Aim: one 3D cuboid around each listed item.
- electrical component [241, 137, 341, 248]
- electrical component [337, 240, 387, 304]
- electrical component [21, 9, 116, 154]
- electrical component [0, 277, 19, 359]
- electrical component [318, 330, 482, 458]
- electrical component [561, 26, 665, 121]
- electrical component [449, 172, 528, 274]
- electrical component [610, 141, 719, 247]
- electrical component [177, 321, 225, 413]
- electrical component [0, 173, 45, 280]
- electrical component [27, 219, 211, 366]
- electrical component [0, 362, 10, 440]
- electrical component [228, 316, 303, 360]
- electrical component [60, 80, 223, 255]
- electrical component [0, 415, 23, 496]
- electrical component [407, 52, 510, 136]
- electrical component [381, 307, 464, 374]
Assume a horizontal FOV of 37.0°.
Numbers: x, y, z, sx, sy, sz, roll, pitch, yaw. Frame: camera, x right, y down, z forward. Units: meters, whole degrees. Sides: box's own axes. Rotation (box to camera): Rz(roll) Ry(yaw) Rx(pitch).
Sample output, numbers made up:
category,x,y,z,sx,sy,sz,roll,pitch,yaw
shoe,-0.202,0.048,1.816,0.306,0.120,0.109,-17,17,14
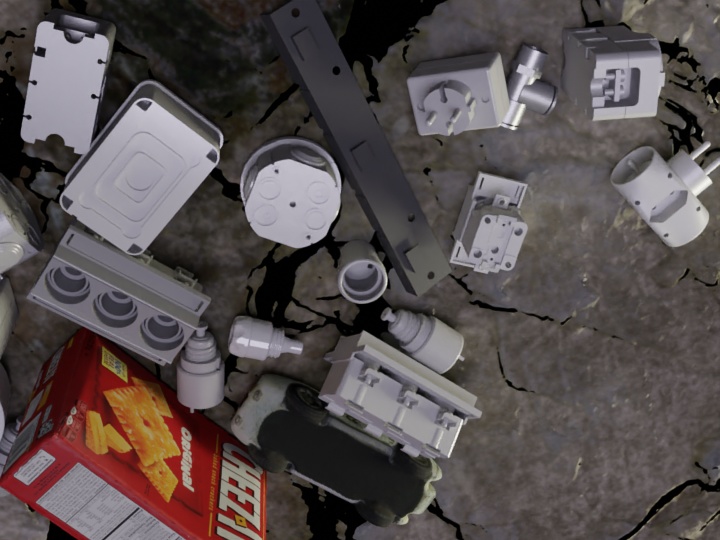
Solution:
category,x,y,z,sx,sy,sz,roll,pitch,yaw
electrical component,-0.054,-0.060,0.845,0.080,0.051,0.080,-2,115,-5
electrical component,0.000,0.000,0.882,0.040,0.046,0.040,-2,115,-5
electrical component,-0.213,-0.140,0.789,0.050,0.055,0.089,12,113,-11
electrical component,-0.306,0.025,0.841,0.047,0.083,0.075,-8,115,-2
electrical component,0.031,0.110,0.917,0.121,0.079,0.063,31,69,-18
electrical component,0.191,-0.149,0.808,0.056,0.089,0.050,-5,115,-4
electrical component,0.106,-0.033,0.868,0.042,0.063,0.081,11,113,-12
electrical component,0.259,-0.071,0.877,0.079,0.043,0.077,-42,112,13
electrical component,-0.135,0.080,0.908,0.040,0.040,0.078,1,115,-6
electrical component,-0.283,-0.034,0.819,0.051,0.080,0.080,-29,115,2
electrical component,-0.189,0.015,0.855,0.121,0.063,0.078,29,120,-18
electrical component,-0.342,0.105,0.886,0.108,0.060,0.108,-2,116,-4
electrical component,-0.079,0.060,0.908,0.061,0.035,0.035,12,113,-13
electrical component,-0.166,-0.079,0.821,0.078,0.057,0.113,37,106,-20
electrical component,-0.306,0.159,0.927,0.040,0.040,0.078,26,109,-17
electrical component,0.069,-0.125,0.804,0.066,0.076,0.047,-4,118,23
electrical component,0.052,0.056,0.917,0.078,0.040,0.040,33,108,-19
